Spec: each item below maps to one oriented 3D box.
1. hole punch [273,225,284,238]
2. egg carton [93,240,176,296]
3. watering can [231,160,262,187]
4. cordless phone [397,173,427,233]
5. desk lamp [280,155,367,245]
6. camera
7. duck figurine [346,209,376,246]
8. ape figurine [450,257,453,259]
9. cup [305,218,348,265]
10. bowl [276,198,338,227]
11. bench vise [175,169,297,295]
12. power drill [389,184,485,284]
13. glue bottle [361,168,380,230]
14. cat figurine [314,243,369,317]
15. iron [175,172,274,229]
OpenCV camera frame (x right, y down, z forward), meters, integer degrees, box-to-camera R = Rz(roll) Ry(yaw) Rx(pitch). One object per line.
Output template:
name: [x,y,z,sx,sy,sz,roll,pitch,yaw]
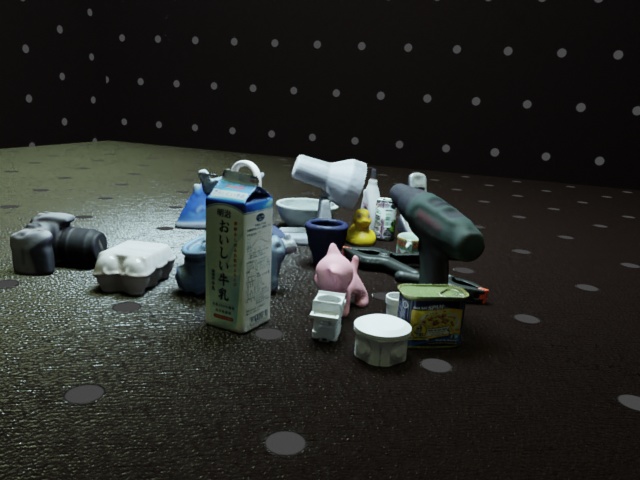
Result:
hole punch: [-0.127,-0.015,1.286,0.101,0.091,0.108,0,14,-14]
egg carton: [-0.332,0.047,1.033,0.107,0.069,0.150,6,14,8]
watering can: [-0.183,-0.092,1.365,0.100,0.194,0.173,7,14,14]
cordless phone: [0.268,-0.074,1.425,0.148,0.185,0.093,-6,17,-33]
desk lamp: [0.006,-0.098,1.398,0.203,0.213,0.118,1,14,-8]
camera: [-0.495,0.003,1.104,0.136,0.101,0.143,5,14,5]
duck figurine: [0.103,-0.037,1.441,0.077,0.086,0.104,1,14,-10]
ape figurine: [0.303,-0.006,1.354,0.076,0.092,0.078,8,15,19]
cup: [0.011,0.004,1.233,0.091,0.095,0.117,2,14,-4]
bowl: [-0.036,-0.064,1.537,0.167,0.075,0.167,3,14,-1]
bench vise: [-0.151,-0.016,1.018,0.208,0.220,0.121,-6,17,-34]
power drill: [0.178,0.023,0.964,0.076,0.208,0.228,-4,16,-27]
glue bottle: [0.139,-0.107,1.548,0.037,0.173,0.078,-3,15,-24]
cat figurine: [0.034,0.062,0.961,0.067,0.118,0.128,11,16,29]
iron: [-0.256,-0.107,1.519,0.259,0.141,0.118,-5,16,-31]
